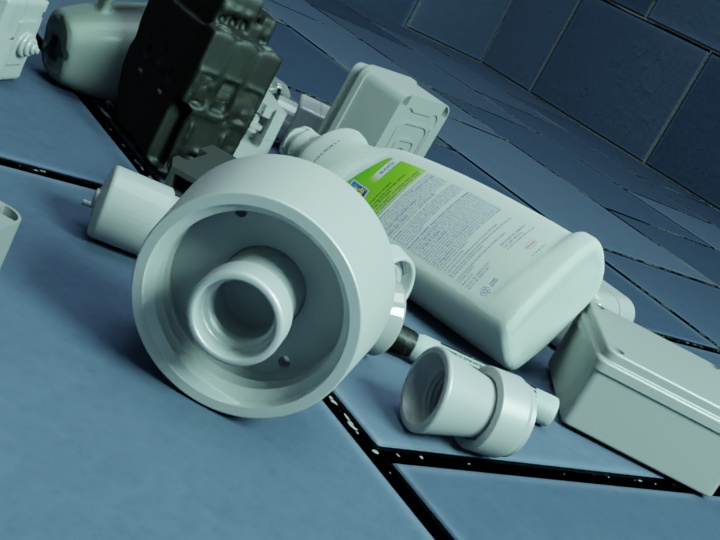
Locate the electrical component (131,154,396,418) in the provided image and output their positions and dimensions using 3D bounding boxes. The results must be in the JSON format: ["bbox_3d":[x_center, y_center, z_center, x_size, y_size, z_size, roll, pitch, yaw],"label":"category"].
[{"bbox_3d":[-0.043,0.010,0.452,0.108,0.108,0.060,29,22,2],"label":"electrical component"}]

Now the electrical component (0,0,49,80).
[{"bbox_3d":[-0.260,-0.168,0.719,0.096,0.061,0.061,29,16,5],"label":"electrical component"}]

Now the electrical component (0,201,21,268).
[{"bbox_3d":[-0.188,-0.014,0.369,0.113,0.057,0.078,29,16,3],"label":"electrical component"}]

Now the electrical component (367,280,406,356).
[{"bbox_3d":[-0.009,0.019,0.586,0.055,0.045,0.045,18,19,-30],"label":"electrical component"}]

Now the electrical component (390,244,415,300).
[{"bbox_3d":[0.000,0.000,0.660,0.055,0.048,0.066,29,14,33],"label":"electrical component"}]

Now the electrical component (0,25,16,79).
[{"bbox_3d":[-0.263,-0.136,0.623,0.078,0.057,0.113,8,25,-50],"label":"electrical component"}]

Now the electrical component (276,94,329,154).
[{"bbox_3d":[-0.062,-0.131,0.959,0.077,0.047,0.065,24,16,-10],"label":"electrical component"}]

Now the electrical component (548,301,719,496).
[{"bbox_3d":[0.184,0.080,0.695,0.109,0.056,0.108,27,16,-3],"label":"electrical component"}]

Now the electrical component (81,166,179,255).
[{"bbox_3d":[-0.107,-0.025,0.568,0.078,0.040,0.040,23,17,-19],"label":"electrical component"}]

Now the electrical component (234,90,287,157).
[{"bbox_3d":[-0.100,-0.118,0.840,0.050,0.055,0.089,20,18,-27],"label":"electrical component"}]

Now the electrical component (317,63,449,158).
[{"bbox_3d":[0.010,-0.104,0.875,0.057,0.113,0.078,40,20,28],"label":"electrical component"}]

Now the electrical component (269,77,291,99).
[{"bbox_3d":[-0.094,-0.180,1.080,0.035,0.035,0.061,18,16,-31],"label":"electrical component"}]

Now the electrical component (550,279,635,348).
[{"bbox_3d":[0.153,0.023,0.825,0.059,0.053,0.095,11,23,-46],"label":"electrical component"}]

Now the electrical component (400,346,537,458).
[{"bbox_3d":[0.055,0.067,0.541,0.055,0.045,0.045,21,17,-24],"label":"electrical component"}]
